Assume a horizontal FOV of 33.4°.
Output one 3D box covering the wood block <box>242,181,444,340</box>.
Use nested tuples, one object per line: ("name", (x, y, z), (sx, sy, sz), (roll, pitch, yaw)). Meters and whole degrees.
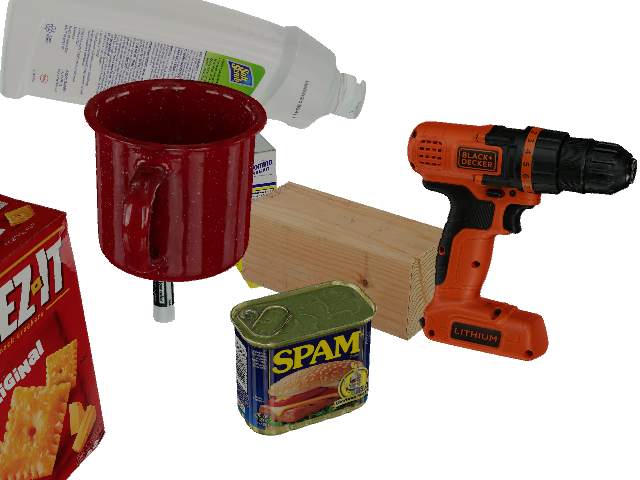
("wood block", (0.026, 0.017, 1.110), (0.206, 0.091, 0.090), (19, 31, 30))

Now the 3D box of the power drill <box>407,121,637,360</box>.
("power drill", (0.156, -0.001, 0.872), (0.185, 0.188, 0.057), (10, 15, 27))

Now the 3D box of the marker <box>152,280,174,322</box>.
("marker", (-0.141, 0.014, 0.948), (0.020, 0.121, 0.020), (0, 17, 0))

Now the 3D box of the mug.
("mug", (-0.078, -0.026, 0.554), (0.093, 0.081, 0.117), (7, 29, 4))

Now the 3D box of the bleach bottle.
("bleach bottle", (-0.093, -0.123, 0.759), (0.250, 0.068, 0.103), (12, -40, -12))

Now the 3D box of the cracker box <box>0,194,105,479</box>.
("cracker box", (-0.233, 0.101, 0.751), (0.072, 0.214, 0.164), (13, 35, 21))

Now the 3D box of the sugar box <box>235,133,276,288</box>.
("sugar box", (-0.084, -0.040, 1.306), (0.048, 0.176, 0.093), (-12, 26, -17))

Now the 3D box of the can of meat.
("can of meat", (-0.012, 0.085, 0.774), (0.102, 0.084, 0.057), (-13, 32, -22))
